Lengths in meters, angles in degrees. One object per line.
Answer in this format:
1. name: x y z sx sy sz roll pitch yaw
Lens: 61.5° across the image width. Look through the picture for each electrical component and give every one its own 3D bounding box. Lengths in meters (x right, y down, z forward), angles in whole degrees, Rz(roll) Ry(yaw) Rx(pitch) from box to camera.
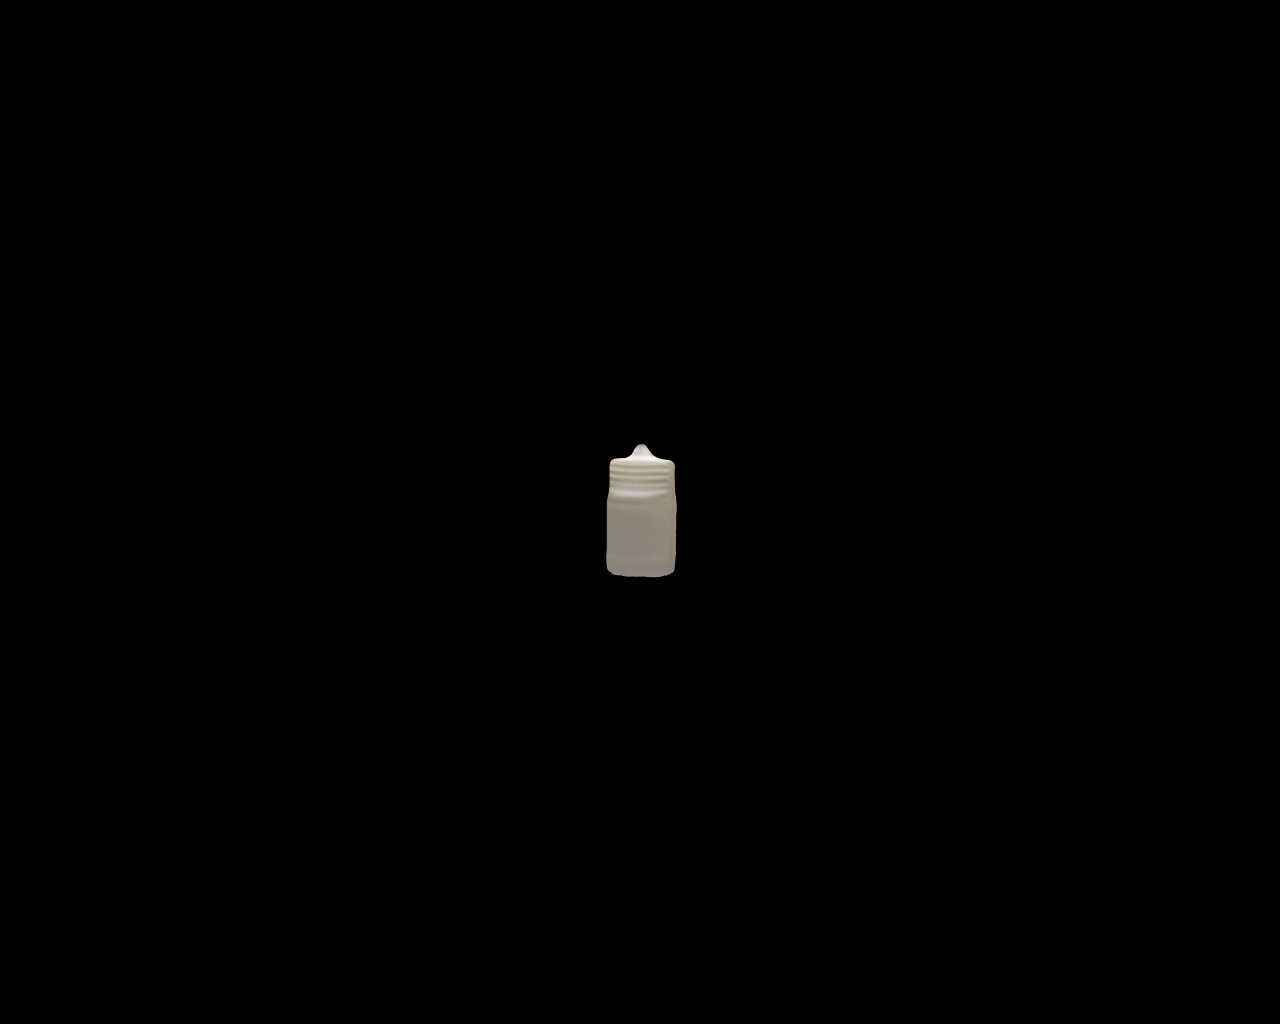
1. electrical component: 0.001 -0.003 0.650 0.043 0.080 0.043 0 7 0
